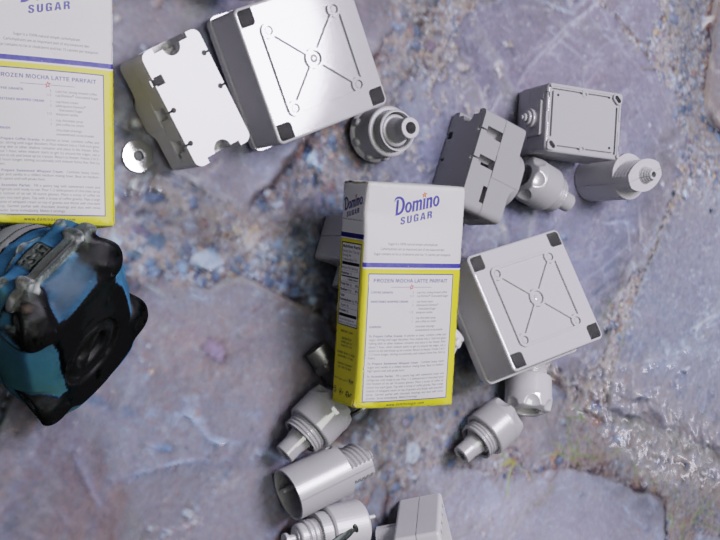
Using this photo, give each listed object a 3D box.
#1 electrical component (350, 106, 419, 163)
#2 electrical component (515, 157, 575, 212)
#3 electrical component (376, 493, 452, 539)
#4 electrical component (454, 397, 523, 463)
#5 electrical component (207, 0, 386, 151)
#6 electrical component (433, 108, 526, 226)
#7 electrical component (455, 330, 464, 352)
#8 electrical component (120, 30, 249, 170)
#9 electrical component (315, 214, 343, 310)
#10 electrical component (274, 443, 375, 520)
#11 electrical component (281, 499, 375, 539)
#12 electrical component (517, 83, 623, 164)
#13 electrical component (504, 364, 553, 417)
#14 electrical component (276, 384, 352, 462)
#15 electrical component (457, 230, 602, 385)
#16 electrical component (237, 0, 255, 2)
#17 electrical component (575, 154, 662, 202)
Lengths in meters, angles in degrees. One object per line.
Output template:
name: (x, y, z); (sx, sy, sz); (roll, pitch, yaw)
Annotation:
electrical component: (0.025, -0.114, 0.889); (0.048, 0.062, 0.048); (-1, 91, -32)
electrical component: (0.172, -0.074, 0.991); (0.062, 0.043, 0.043); (26, 77, -31)
electrical component: (0.035, 0.230, 0.901); (0.076, 0.083, 0.047); (-13, 99, 8)
electrical component: (0.111, 0.146, 0.958); (0.062, 0.043, 0.043); (-36, 109, -25)
electrical component: (-0.049, -0.162, 0.846); (0.109, 0.056, 0.108); (-26, 104, -29)
electrical component: (0.106, -0.088, 0.946); (0.056, 0.050, 0.089); (23, 79, -30)
electrical component: (0.058, 0.073, 0.924); (0.048, 0.048, 0.062); (27, 84, -29)
electrical component: (-0.131, -0.124, 0.796); (0.050, 0.056, 0.089); (-34, 108, -27)
electrical component: (0.000, 0.000, 0.884); (0.066, 0.047, 0.076); (21, 80, -30)
electrical component: (-0.024, 0.166, 0.874); (0.081, 0.043, 0.043); (-21, 102, -30)
electrical component: (-0.027, 0.212, 0.875); (0.078, 0.040, 0.040); (-5, 94, -31)
electrical component: (0.185, -0.134, 0.992); (0.096, 0.061, 0.061); (4, 89, -24)
electrical component: (0.154, 0.100, 0.985); (0.043, 0.043, 0.062); (20, 59, -30)
electrical component: (-0.040, 0.126, 0.865); (0.062, 0.043, 0.043); (-44, 112, -22)
electrical component: (0.141, 0.032, 0.949); (0.109, 0.056, 0.108); (-17, 80, -30)
electrical component: (-0.124, -0.261, 0.801); (0.138, 0.052, 0.073); (21, 42, -25)
electrical component: (0.247, -0.088, 1.015); (0.043, 0.081, 0.043); (-1, 91, -32)
